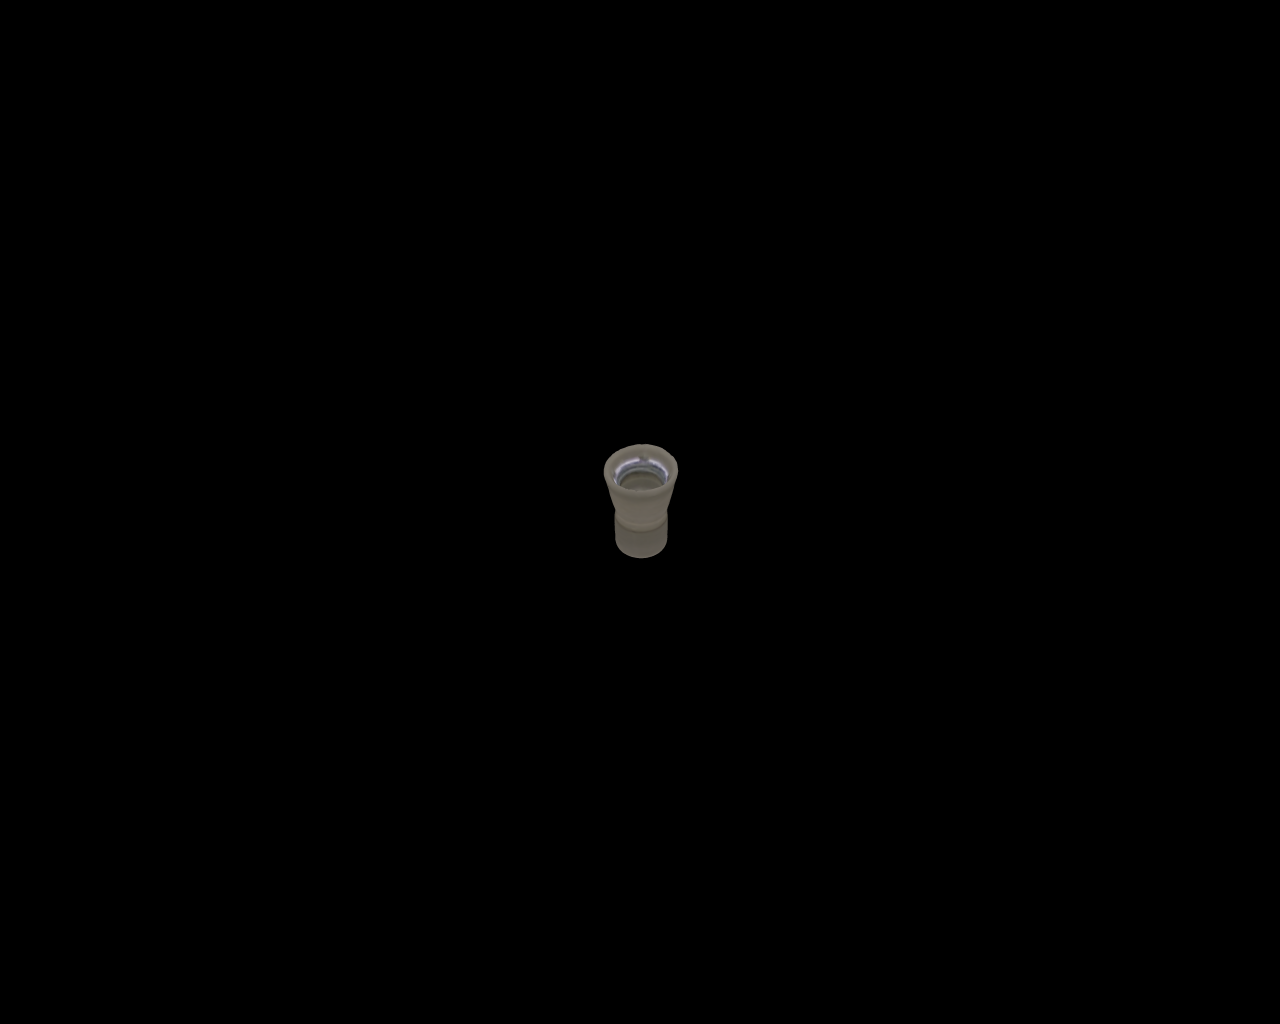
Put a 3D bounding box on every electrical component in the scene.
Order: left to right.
[{"bbox_3d":[0.001,-0.003,0.650,0.044,0.065,0.044,0,43,0],"label":"electrical component"}]
